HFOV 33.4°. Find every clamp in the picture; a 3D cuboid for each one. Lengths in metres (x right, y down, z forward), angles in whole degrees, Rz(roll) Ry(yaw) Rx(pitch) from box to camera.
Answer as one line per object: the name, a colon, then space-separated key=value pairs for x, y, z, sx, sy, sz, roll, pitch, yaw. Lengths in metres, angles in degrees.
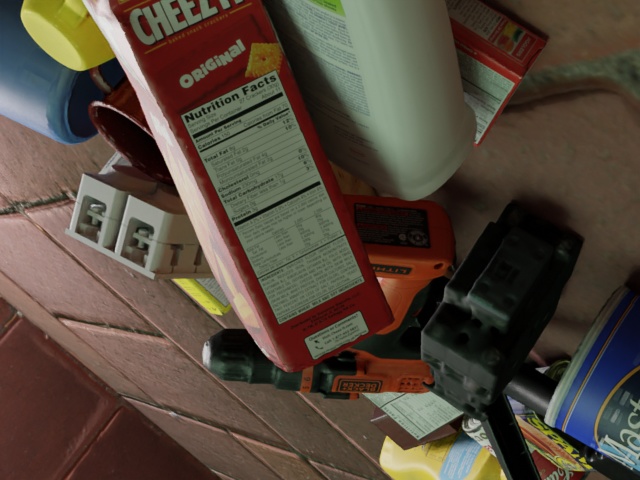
clamp: x=0.127 y=0.095 z=0.819 sx=0.210 sy=0.036 sz=0.165 roll=55 pitch=157 yaw=18

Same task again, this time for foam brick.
foam brick: x=0.099 y=0.166 z=1.055 sx=0.051 sy=0.053 sz=0.078 roll=44 pitch=133 yaw=-17

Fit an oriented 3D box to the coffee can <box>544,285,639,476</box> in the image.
coffee can: x=0.227 y=0.106 z=0.665 sx=0.140 sy=0.102 sz=0.103 roll=29 pitch=159 yaw=20

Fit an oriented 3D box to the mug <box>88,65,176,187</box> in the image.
mug: x=-0.123 y=-0.109 z=0.810 sx=0.117 sy=0.081 sz=0.093 roll=46 pitch=159 yaw=-24

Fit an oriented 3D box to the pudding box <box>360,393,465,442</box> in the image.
pudding box: x=0.096 y=0.123 z=0.960 sx=0.090 sy=0.039 sz=0.114 roll=40 pitch=133 yaw=-11

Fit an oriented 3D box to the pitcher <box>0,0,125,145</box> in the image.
pitcher: x=-0.269 y=-0.183 z=0.850 sx=0.243 sy=0.145 sz=0.149 roll=28 pitch=171 yaw=14

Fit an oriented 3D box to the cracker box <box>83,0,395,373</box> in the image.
cracker box: x=-0.052 y=-0.056 z=0.565 sx=0.213 sy=0.072 sz=0.164 roll=66 pitch=171 yaw=-25

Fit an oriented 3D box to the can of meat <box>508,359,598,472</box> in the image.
can of meat: x=0.202 y=0.147 z=0.875 sx=0.102 sy=0.057 sz=0.084 roll=39 pitch=163 yaw=-5

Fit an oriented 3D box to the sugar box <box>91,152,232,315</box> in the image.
sugar box: x=-0.130 y=-0.018 z=1.012 sx=0.176 sy=0.093 sz=0.048 roll=44 pitch=160 yaw=-18

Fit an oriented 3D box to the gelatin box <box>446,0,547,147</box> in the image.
gelatin box: x=0.074 y=-0.097 z=0.578 sx=0.073 sy=0.030 sz=0.089 roll=34 pitch=162 yaw=6

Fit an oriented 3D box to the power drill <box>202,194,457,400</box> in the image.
power drill: x=0.012 y=0.047 z=0.765 sx=0.184 sy=0.057 sz=0.188 roll=2 pitch=141 yaw=-8

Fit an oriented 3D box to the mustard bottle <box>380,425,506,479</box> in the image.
mustard bottle: x=0.148 y=0.215 z=1.060 sx=0.058 sy=0.096 sz=0.192 roll=48 pitch=157 yaw=-28

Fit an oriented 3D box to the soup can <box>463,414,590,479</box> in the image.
soup can: x=0.186 y=0.174 z=0.947 sx=0.102 sy=0.068 sz=0.069 roll=40 pitch=161 yaw=-6

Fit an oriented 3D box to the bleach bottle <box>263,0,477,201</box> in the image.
bleach bottle: x=0.013 y=-0.119 z=0.471 sx=0.103 sy=0.068 sz=0.251 roll=32 pitch=161 yaw=24

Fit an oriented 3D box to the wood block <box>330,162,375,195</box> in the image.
wood block: x=-0.006 y=0.002 z=0.850 sx=0.091 sy=0.090 sz=0.206 roll=25 pitch=158 yaw=33
